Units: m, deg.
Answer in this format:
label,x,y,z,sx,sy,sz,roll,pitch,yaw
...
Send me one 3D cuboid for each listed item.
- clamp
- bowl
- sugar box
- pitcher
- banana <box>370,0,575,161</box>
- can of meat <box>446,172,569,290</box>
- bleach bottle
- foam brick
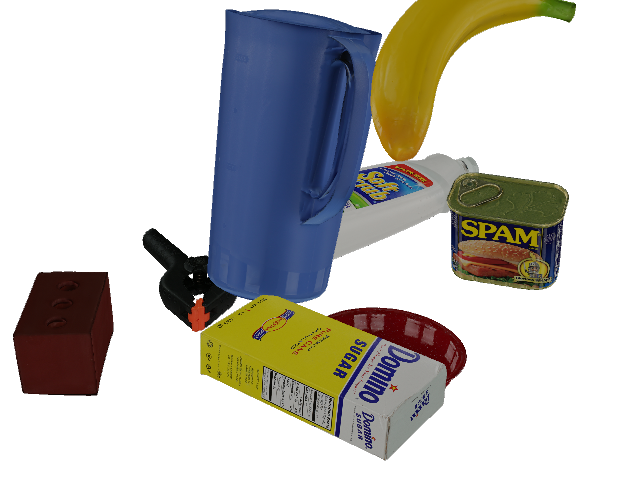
label,x,y,z,sx,sy,sz,roll,pitch,yaw
clamp,-0.114,0.031,1.090,0.120,0.039,0.171,-11,35,-9
bowl,0.063,0.128,1.067,0.162,0.055,0.162,3,25,-1
sugar box,0.001,0.100,0.836,0.176,0.048,0.093,17,29,29
pitcher,-0.025,-0.071,0.911,0.145,0.243,0.149,11,14,10
banana,0.076,-0.114,0.612,0.070,0.037,0.197,31,51,22
can of meat,0.165,-0.006,0.949,0.102,0.084,0.057,10,44,18
bleach bottle,0.064,-0.048,1.196,0.250,0.068,0.103,-21,43,-24
foam brick,-0.177,0.064,0.742,0.053,0.051,0.078,0,31,-2
